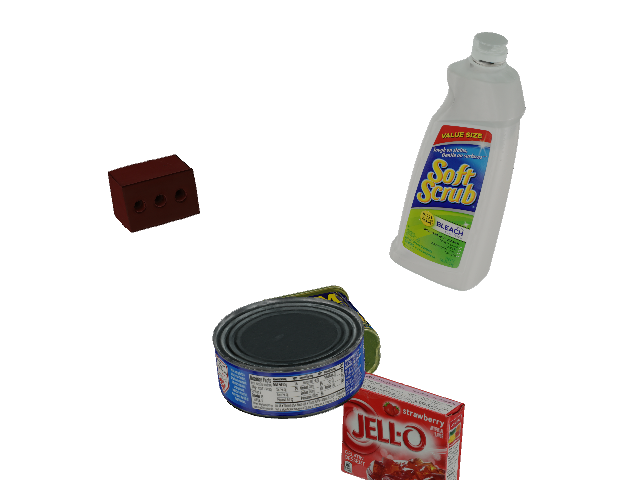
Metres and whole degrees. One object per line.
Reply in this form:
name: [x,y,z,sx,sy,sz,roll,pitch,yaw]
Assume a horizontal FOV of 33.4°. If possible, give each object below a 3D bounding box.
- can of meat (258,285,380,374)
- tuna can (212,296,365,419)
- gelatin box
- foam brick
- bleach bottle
can of meat: [-0.005,0.090,0.973,0.102,0.057,0.084,-11,28,-18]
tuna can: [-0.017,0.065,0.605,0.086,0.034,0.086,-3,23,1]
gelatin box: [0.058,0.143,0.773,0.089,0.073,0.030,14,21,32]
foam brick: [-0.172,-0.049,1.099,0.078,0.053,0.051,-18,30,-21]
bleach bottle: [0.131,-0.077,1.003,0.103,0.251,0.068,26,40,26]
